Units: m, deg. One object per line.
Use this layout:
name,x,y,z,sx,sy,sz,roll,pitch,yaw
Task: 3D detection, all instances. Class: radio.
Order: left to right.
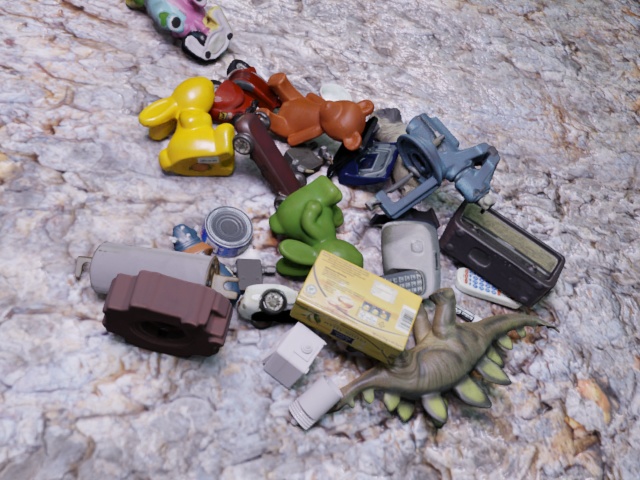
radio,0.353,0.021,1.053,0.230,0.073,0.131,35,41,12

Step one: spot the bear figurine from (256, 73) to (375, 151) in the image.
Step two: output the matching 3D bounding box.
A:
bear figurine,-0.009,-0.235,1.006,0.131,0.196,0.120,33,76,-46

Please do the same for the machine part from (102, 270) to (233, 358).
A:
machine part,-0.207,0.106,0.728,0.179,0.179,0.056,18,57,-12

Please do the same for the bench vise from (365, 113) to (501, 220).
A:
bench vise,0.197,-0.108,0.978,0.241,0.129,0.223,-35,86,-8

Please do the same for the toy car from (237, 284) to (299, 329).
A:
toy car,-0.030,0.106,0.859,0.202,0.073,0.056,4,59,-21

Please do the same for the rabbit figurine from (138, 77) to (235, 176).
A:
rabbit figurine,-0.227,-0.203,0.949,0.162,0.122,0.173,-4,80,0

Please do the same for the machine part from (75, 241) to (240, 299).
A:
machine part,-0.236,0.050,0.776,0.243,0.079,0.079,8,54,6

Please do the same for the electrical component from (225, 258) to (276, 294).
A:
electrical component,-0.117,0.062,0.884,0.094,0.021,0.063,5,58,-21

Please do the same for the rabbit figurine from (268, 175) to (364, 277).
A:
rabbit figurine,-0.002,-0.003,0.905,0.159,0.121,0.170,-25,62,-21

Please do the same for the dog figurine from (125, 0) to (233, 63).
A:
dog figurine,-0.302,-0.469,1.095,0.219,0.191,0.108,36,88,32

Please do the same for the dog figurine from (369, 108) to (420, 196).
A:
dog figurine,0.159,-0.183,1.125,0.191,0.121,0.172,30,48,15

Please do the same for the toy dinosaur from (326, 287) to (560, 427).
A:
toy dinosaur,0.212,0.190,0.898,0.471,0.105,0.198,-22,77,-23

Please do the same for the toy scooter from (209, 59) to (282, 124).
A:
toy scooter,-0.148,-0.280,1.060,0.135,0.075,0.184,32,48,-3

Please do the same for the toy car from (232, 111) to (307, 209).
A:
toy car,-0.088,-0.134,0.959,0.201,0.053,0.089,57,35,-33

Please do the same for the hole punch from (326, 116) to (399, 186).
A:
hole punch,0.088,-0.164,1.062,0.092,0.116,0.142,37,57,-22

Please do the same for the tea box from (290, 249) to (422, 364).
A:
tea box,0.053,0.099,0.797,0.170,0.068,0.098,27,57,5

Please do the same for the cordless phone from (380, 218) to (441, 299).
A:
cordless phone,0.115,0.042,0.937,0.184,0.089,0.146,-12,109,-16

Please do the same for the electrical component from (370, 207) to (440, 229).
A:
electrical component,0.159,-0.027,1.027,0.119,0.075,0.048,0,59,-28

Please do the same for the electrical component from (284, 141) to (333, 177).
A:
electrical component,-0.025,-0.157,1.049,0.102,0.045,0.078,-25,72,-33

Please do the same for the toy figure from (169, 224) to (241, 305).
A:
toy figure,-0.186,0.041,0.845,0.154,0.058,0.064,50,19,16
